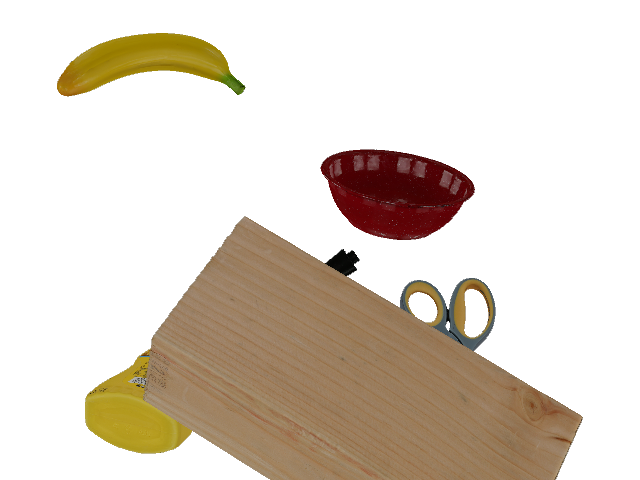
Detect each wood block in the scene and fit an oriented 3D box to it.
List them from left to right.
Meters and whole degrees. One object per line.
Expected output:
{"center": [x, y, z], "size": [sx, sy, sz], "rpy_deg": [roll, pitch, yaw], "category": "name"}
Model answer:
{"center": [0.018, 0.090, 0.571], "size": [0.206, 0.090, 0.090], "rpy_deg": [30, -32, 6], "category": "wood block"}

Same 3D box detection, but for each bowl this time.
{"center": [0.077, -0.043, 1.117], "size": [0.162, 0.055, 0.162], "rpy_deg": [6, 23, -3], "category": "bowl"}

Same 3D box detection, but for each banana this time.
{"center": [-0.171, -0.176, 1.059], "size": [0.197, 0.070, 0.037], "rpy_deg": [-7, -39, -30], "category": "banana"}

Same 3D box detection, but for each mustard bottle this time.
{"center": [-0.139, 0.137, 1.029], "size": [0.096, 0.058, 0.191], "rpy_deg": [8, 19, 17], "category": "mustard bottle"}

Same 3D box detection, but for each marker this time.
{"center": [-0.023, 0.045, 0.786], "size": [0.121, 0.020, 0.020], "rpy_deg": [-35, -1, 2], "category": "marker"}

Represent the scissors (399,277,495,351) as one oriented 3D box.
{"center": [0.102, 0.106, 0.925], "size": [0.096, 0.201, 0.016], "rpy_deg": [18, -40, 5], "category": "scissors"}
